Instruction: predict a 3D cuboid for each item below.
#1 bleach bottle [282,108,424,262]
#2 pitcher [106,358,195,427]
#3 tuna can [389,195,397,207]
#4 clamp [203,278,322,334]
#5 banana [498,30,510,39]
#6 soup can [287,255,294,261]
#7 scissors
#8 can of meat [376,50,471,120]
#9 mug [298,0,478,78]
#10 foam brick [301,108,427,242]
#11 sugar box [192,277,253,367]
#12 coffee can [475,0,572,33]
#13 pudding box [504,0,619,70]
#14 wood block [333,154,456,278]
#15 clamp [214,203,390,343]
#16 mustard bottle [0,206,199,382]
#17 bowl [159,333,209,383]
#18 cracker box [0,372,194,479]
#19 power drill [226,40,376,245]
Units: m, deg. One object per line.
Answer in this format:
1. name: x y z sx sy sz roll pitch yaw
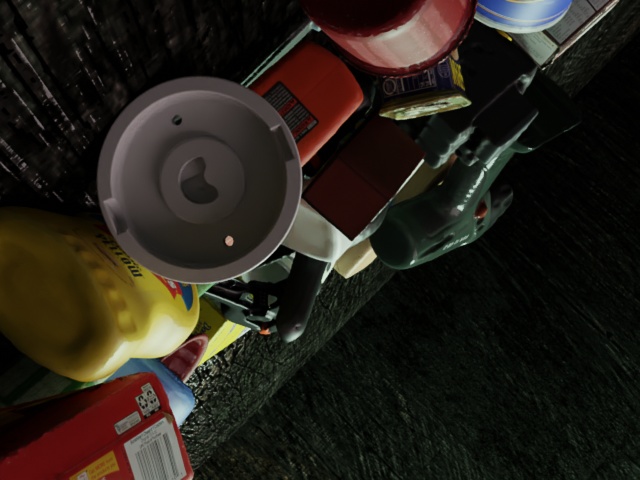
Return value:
1. bleach bottle: 0.043 -0.091 0.895 0.250 0.103 0.068 -48 152 -35
2. pitcher: -0.204 0.173 0.770 0.242 0.149 0.145 -47 159 -9
3. tuna can: 0.034 -0.046 1.052 0.033 0.086 0.086 25 115 -39
4. clamp: -0.048 0.057 1.008 0.171 0.120 0.039 57 41 -71
5. banana: 0.154 -0.178 1.173 0.198 0.037 0.069 -47 170 9
6. soup can: -0.001 -0.034 1.001 0.102 0.068 0.068 -48 172 20
7. scissors: 0.009 -0.151 0.641 0.201 0.016 0.096 -43 173 -23
8. can of meat: 0.067 -0.132 0.748 0.057 0.084 0.102 -11 -179 14
9. mug: 0.044 -0.143 0.570 0.117 0.093 0.081 -18 174 15
10. foam brick: 0.032 -0.047 0.774 0.053 0.051 0.078 -49 -179 42
11. sugar box: -0.099 0.080 1.150 0.093 0.048 0.176 -50 170 25
12. coffee can: 0.149 -0.219 0.704 0.102 0.103 0.140 -41 171 -27
13. pudding box: 0.173 -0.206 0.856 0.090 0.113 0.039 -41 173 -22
14. wood block: 0.074 -0.068 1.125 0.206 0.091 0.090 -49 171 24
15. clamp: -0.006 0.001 0.892 0.209 0.036 0.165 -38 -145 -18
16. mustard bottle: -0.116 0.026 0.604 0.058 0.096 0.191 -48 172 8
17. bowl: -0.174 0.126 0.948 0.162 0.055 0.162 -46 169 -11
18. cracker box: -0.197 0.136 0.535 0.214 0.072 0.164 -15 -175 25
19. power drill: -0.022 -0.068 0.712 0.184 0.057 0.188 -46 178 -9
